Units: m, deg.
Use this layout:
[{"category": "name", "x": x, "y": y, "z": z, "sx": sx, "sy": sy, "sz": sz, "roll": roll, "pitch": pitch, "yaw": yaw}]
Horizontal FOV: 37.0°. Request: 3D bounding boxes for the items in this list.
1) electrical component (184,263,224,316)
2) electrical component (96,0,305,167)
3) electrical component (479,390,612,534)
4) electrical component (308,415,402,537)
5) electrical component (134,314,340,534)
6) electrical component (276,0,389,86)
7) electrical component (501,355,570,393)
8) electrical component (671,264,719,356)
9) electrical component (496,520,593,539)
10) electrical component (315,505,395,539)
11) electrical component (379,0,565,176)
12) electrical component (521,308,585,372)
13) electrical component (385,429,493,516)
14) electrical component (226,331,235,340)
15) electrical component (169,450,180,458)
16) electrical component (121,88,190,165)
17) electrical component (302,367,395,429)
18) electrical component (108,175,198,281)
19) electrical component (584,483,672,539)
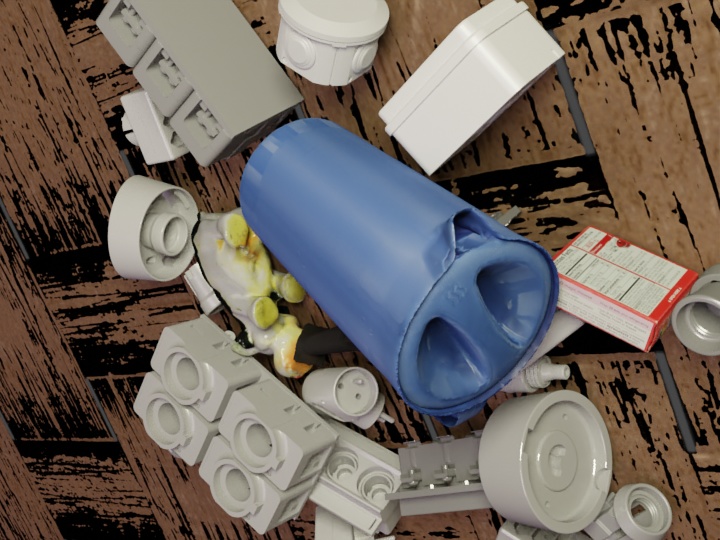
[{"category": "electrical component", "x": -0.144, "y": 0.015, "z": 1.042, "sx": 0.046, "sy": 0.040, "sz": 0.040, "roll": 55, "pitch": 137, "yaw": 6}, {"category": "electrical component", "x": -0.132, "y": -0.169, "z": 0.880, "sx": 0.150, "sy": 0.089, "sz": 0.062, "roll": 53, "pitch": 136, "yaw": 0}, {"category": "electrical component", "x": 0.139, "y": 0.148, "z": 0.840, "sx": 0.060, "sy": 0.108, "sz": 0.108, "roll": -9, "pitch": 110, "yaw": 50}, {"category": "electrical component", "x": -0.014, "y": 0.197, "z": 1.026, "sx": 0.121, "sy": 0.078, "sz": 0.063, "roll": 25, "pitch": 152, "yaw": 27}, {"category": "electrical component", "x": -0.122, "y": 0.142, "z": 0.999, "sx": 0.186, "sy": 0.060, "sz": 0.105, "roll": 38, "pitch": 118, "yaw": 24}, {"category": "electrical component", "x": -0.022, "y": -0.178, "z": 0.790, "sx": 0.080, "sy": 0.080, "sz": 0.051, "roll": 35, "pitch": 139, "yaw": 18}, {"category": "electrical component", "x": 0.136, "y": 0.080, "z": 0.849, "sx": 0.061, "sy": 0.035, "sz": 0.035, "roll": -3, "pitch": 114, "yaw": 38}, {"category": "electrical component", "x": 0.238, "y": 0.025, "z": 0.713, "sx": 0.045, "sy": 0.055, "sz": 0.045, "roll": 21, "pitch": 127, "yaw": 30}, {"category": "electrical component", "x": 0.159, "y": 0.255, "z": 0.929, "sx": 0.083, "sy": 0.047, "sz": 0.075, "roll": 29, "pitch": 131, "yaw": 23}, {"category": "electrical component", "x": -0.002, "y": 0.266, "z": 1.060, "sx": 0.076, "sy": 0.083, "sz": 0.047, "roll": -14, "pitch": 111, "yaw": 4}, {"category": "electrical component", "x": 0.075, "y": -0.127, "z": 0.740, "sx": 0.057, "sy": 0.078, "sz": 0.113, "roll": 49, "pitch": 136, "yaw": 1}, {"category": "electrical component", "x": 0.128, "y": 0.021, "z": 0.807, "sx": 0.075, "sy": 0.047, "sz": 0.083, "roll": 48, "pitch": 138, "yaw": 6}, {"category": "electrical component", "x": 0.089, "y": 0.172, "z": 0.919, "sx": 0.121, "sy": 0.079, "sz": 0.063, "roll": -19, "pitch": 74, "yaw": 45}, {"category": "electrical component", "x": -0.144, "y": 0.088, "z": 1.085, "sx": 0.040, "sy": 0.040, "sz": 0.078, "roll": 44, "pitch": 135, "yaw": 10}, {"category": "electrical component", "x": -0.179, "y": 0.144, "z": 1.137, "sx": 0.054, "sy": 0.059, "sz": 0.095, "roll": -1, "pitch": 115, "yaw": 40}, {"category": "electrical component", "x": -0.190, "y": -0.134, "z": 0.981, "sx": 0.077, "sy": 0.047, "sz": 0.065, "roll": -4, "pitch": 113, "yaw": 42}, {"category": "electrical component", "x": -0.004, "y": 0.119, "z": 0.979, "sx": 0.079, "sy": 0.043, "sz": 0.077, "roll": 33, "pitch": 162, "yaw": -18}, {"category": "electrical component", "x": -0.199, "y": -0.038, "z": 1.015, "sx": 0.064, "sy": 0.099, "sz": 0.099, "roll": 11, "pitch": 122, "yaw": 28}, {"category": "electrical component", "x": 0.214, "y": 0.198, "z": 0.850, "sx": 0.066, "sy": 0.048, "sz": 0.055, "roll": 45, "pitch": 143, "yaw": 9}]
